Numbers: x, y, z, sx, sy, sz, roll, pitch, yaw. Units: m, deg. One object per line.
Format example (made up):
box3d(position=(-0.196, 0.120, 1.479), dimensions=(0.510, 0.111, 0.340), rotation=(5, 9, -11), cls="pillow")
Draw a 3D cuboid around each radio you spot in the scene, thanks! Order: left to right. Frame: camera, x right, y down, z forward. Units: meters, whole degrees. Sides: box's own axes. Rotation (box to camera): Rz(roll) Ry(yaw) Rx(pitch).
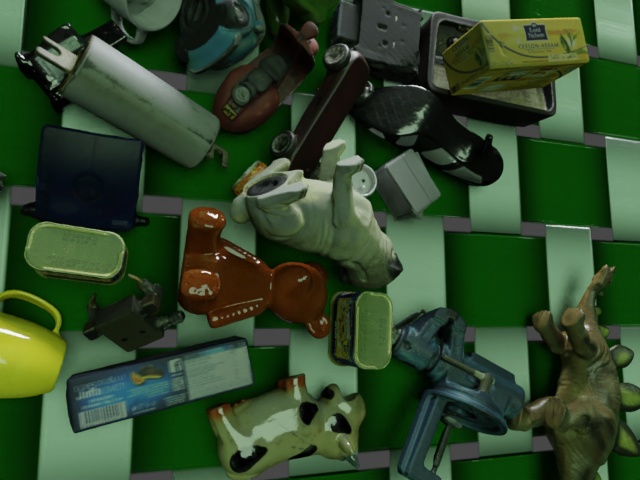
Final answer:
box3d(position=(0.252, -0.260, 0.833), dimensions=(0.229, 0.073, 0.131), rotation=(6, 81, -20), cls="radio")

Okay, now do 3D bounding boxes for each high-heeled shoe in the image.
box3d(position=(0.155, -0.149, 0.804), dimensions=(0.249, 0.145, 0.086), rotation=(22, 77, 14), cls="high-heeled shoe")

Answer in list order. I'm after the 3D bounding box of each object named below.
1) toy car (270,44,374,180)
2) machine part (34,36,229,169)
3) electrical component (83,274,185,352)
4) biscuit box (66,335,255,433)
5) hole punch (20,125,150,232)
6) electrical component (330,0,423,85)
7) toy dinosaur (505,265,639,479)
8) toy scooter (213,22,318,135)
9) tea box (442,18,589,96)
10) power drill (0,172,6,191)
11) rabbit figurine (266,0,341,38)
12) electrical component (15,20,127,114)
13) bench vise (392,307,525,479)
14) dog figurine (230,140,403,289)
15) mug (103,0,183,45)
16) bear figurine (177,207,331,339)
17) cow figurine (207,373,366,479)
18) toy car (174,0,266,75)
box3d(position=(0.001, -0.164, 0.720), dimensions=(0.202, 0.053, 0.089), rotation=(-59, 144, -5), cls="toy car")
box3d(position=(-0.206, -0.156, 0.628), dimensions=(0.243, 0.079, 0.079), rotation=(29, 73, -34), cls="machine part")
box3d(position=(-0.218, 0.085, 0.617), dimensions=(0.102, 0.045, 0.078), rotation=(-28, 136, 13), cls="electrical component")
box3d(position=(-0.183, 0.163, 0.625), dimensions=(0.203, 0.063, 0.059), rotation=(-10, 87, -20), cls="biscuit box")
box3d(position=(-0.263, -0.069, 0.617), dimensions=(0.142, 0.092, 0.115), rotation=(6, 84, -22), cls="hole punch")
box3d(position=(0.081, -0.297, 0.787), dimensions=(0.134, 0.058, 0.115), rotation=(8, 78, -19), cls="electrical component")
box3d(position=(0.388, 0.265, 0.797), dimensions=(0.198, 0.105, 0.471), rotation=(22, 80, -19), cls="toy dinosaur")
box3d(position=(-0.059, -0.214, 0.684), dimensions=(0.075, 0.135, 0.184), rotation=(46, 72, -10), cls="toy scooter")
box3d(position=(0.271, -0.255, 0.750), dimensions=(0.170, 0.098, 0.068), rotation=(-11, 87, -21), cls="tea box")
box3d(position=(-0.422, 0.034, 0.531), dimensions=(0.232, 0.086, 0.207), rotation=(-16, 77, -17), cls="power drill")
box3d(position=(-0.033, -0.361, 0.717), dimensions=(0.121, 0.170, 0.158), rotation=(-24, 132, -19), cls="rabbit figurine")
box3d(position=(-0.292, -0.217, 0.646), dimensions=(0.119, 0.048, 0.075), rotation=(-45, 99, -20), cls="electrical component")
box3d(position=(0.156, 0.217, 0.709), dimensions=(0.223, 0.129, 0.240), rotation=(34, 65, -15), cls="bench vise")
box3d(position=(0.001, -0.001, 0.648), dimensions=(0.172, 0.121, 0.190), rotation=(-16, 118, 6), cls="dog figurine")
box3d(position=(-0.234, -0.305, 0.661), dimensions=(0.107, 0.109, 0.081), rotation=(40, 40, 25), cls="mug")
box3d(position=(-0.069, 0.050, 0.649), dimensions=(0.196, 0.132, 0.120), rotation=(10, 60, -12), cls="bear figurine")
box3d(position=(-0.030, 0.233, 0.660), dimensions=(0.195, 0.085, 0.127), rotation=(-14, 81, -23), cls="cow figurine")
box3d(position=(-0.125, -0.288, 0.694), dimensions=(0.103, 0.109, 0.161), rotation=(5, 68, -54), cls="toy car")
